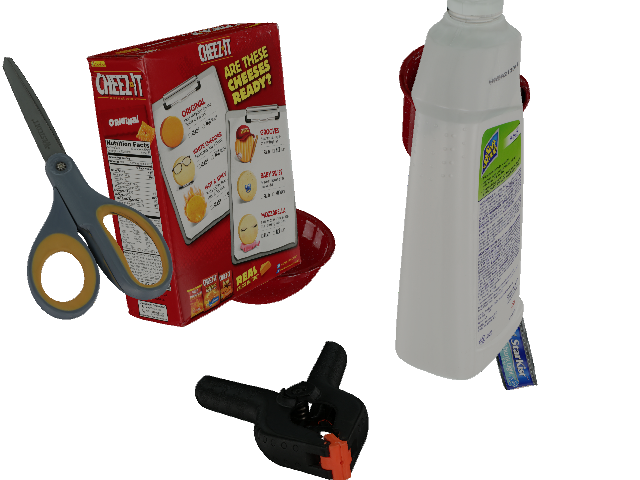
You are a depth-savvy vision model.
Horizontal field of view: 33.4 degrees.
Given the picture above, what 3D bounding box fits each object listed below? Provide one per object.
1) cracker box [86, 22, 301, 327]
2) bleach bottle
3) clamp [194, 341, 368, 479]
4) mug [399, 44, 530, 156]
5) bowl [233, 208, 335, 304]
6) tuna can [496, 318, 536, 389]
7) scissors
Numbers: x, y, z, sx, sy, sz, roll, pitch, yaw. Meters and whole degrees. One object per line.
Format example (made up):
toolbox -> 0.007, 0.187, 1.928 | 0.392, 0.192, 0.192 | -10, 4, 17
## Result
cracker box -> -0.097, -0.059, 0.871 | 0.072, 0.214, 0.163 | 6, 21, 35
bleach bottle -> 0.091, -0.040, 0.653 | 0.068, 0.251, 0.102 | 17, 37, 26
clamp -> -0.025, 0.122, 0.758 | 0.120, 0.039, 0.171 | -17, 17, -6
mug -> 0.124, -0.115, 0.925 | 0.117, 0.093, 0.081 | -13, -36, -8
bowl -> -0.067, 0.019, 1.099 | 0.162, 0.055, 0.162 | 4, 30, -3
tuna can -> 0.200, 0.112, 1.111 | 0.034, 0.086, 0.086 | -13, -3, 11
scissors -> -0.176, -0.029, 0.679 | 0.096, 0.202, 0.016 | -38, -16, -24
